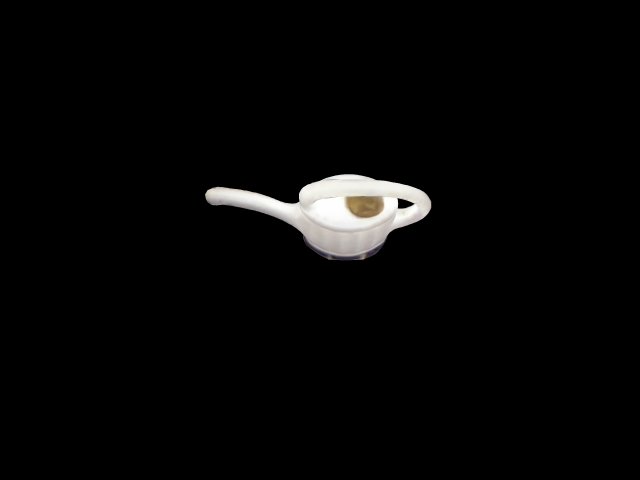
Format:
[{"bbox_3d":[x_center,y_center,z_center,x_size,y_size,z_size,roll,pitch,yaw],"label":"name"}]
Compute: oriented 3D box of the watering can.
[{"bbox_3d":[0.003,-0.043,0.850,0.348,0.106,0.220,0,-22,0],"label":"watering can"}]
